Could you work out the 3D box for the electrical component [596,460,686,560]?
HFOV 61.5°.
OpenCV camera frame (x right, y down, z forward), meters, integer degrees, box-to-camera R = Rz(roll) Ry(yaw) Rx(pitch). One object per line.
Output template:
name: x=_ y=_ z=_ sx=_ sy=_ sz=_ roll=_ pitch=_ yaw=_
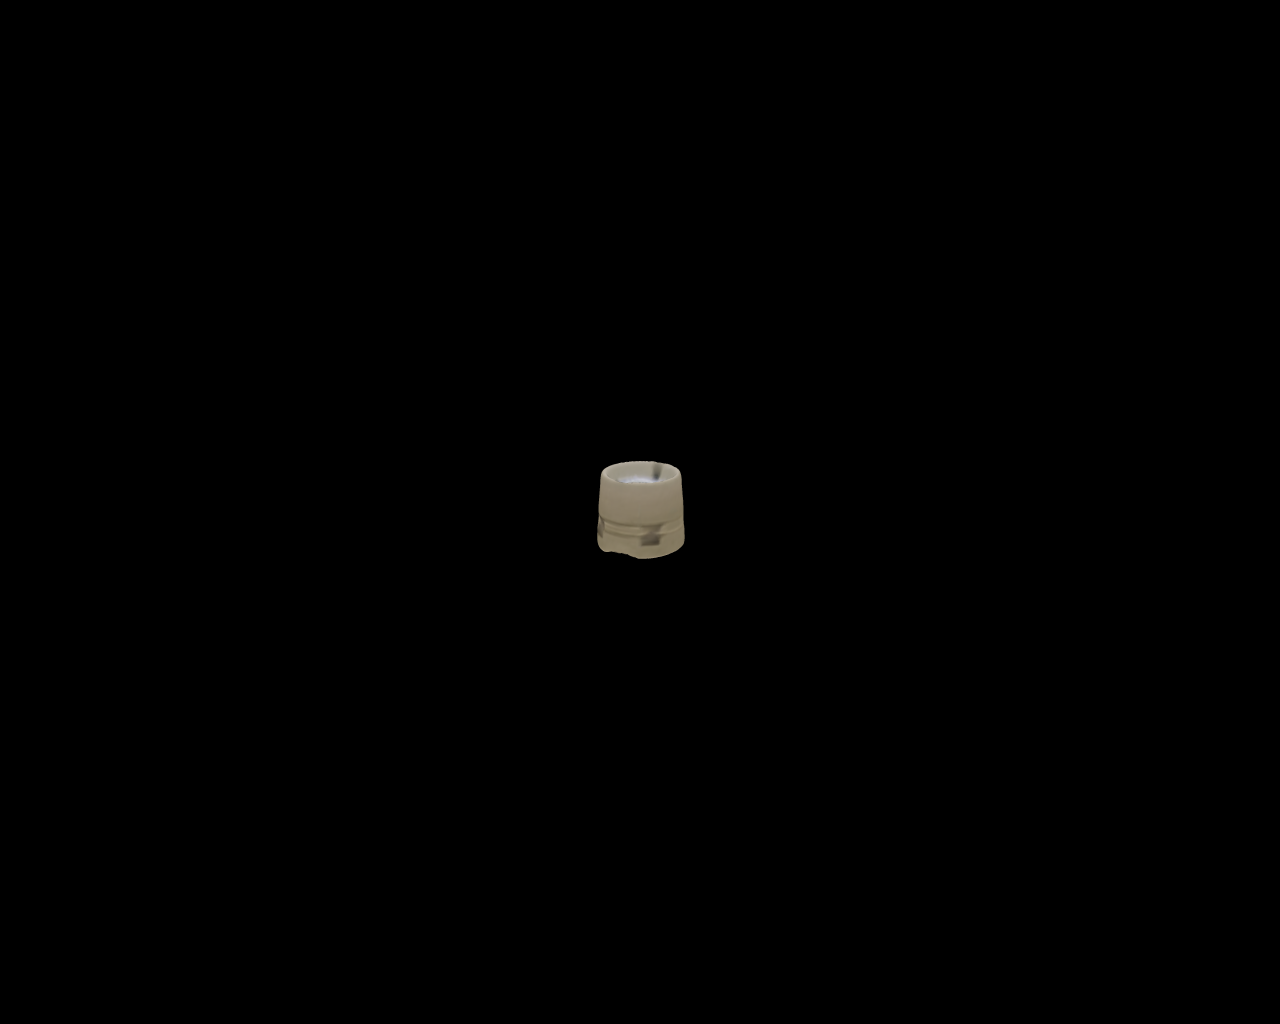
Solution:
electrical component: x=0.001 y=-0.003 z=0.650 sx=0.055 sy=0.047 sz=0.055 roll=0 pitch=19 yaw=0
